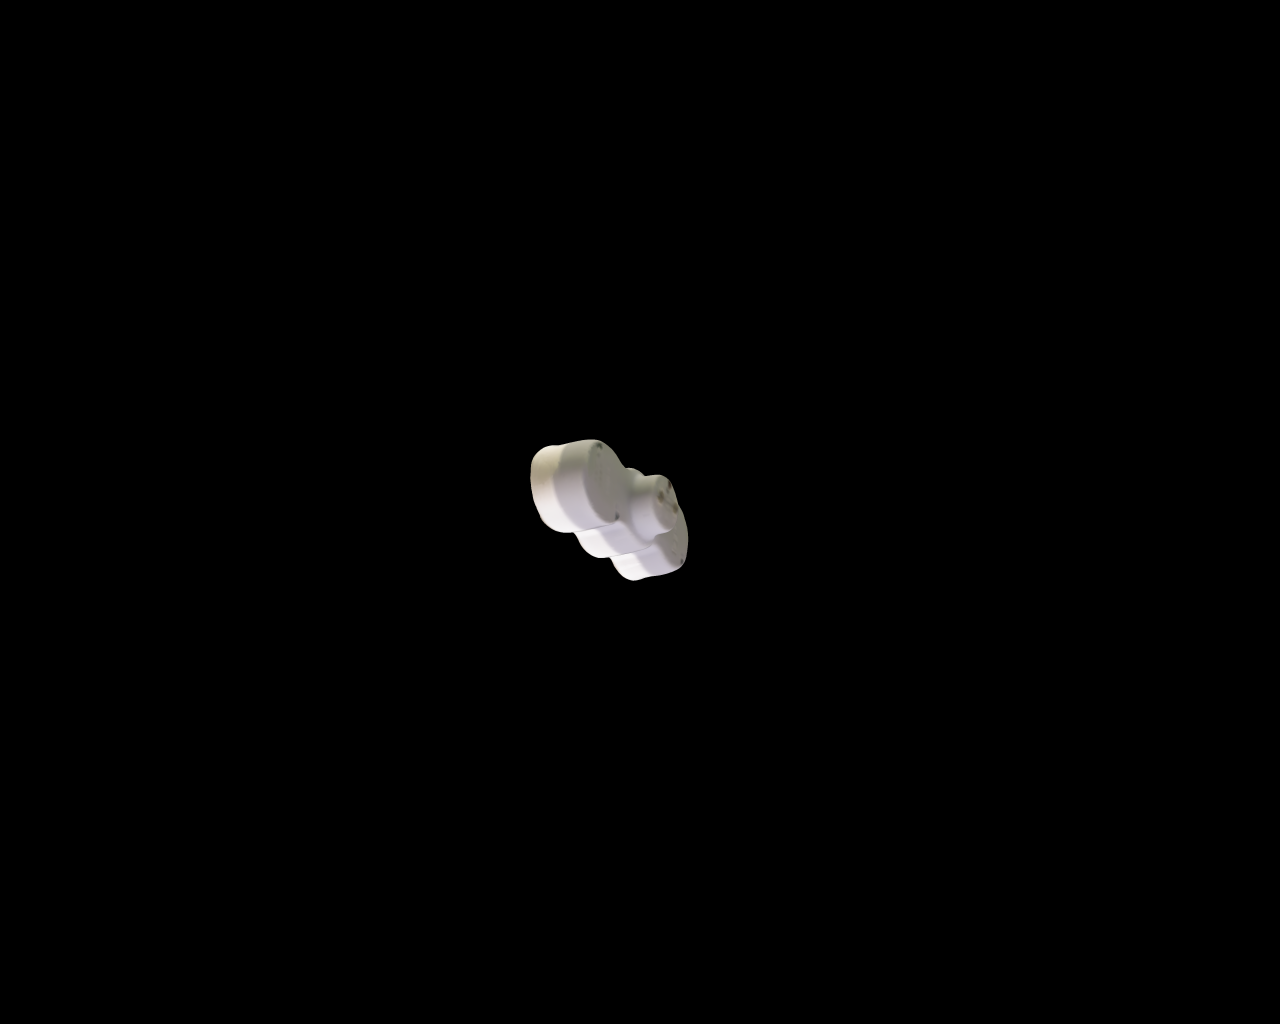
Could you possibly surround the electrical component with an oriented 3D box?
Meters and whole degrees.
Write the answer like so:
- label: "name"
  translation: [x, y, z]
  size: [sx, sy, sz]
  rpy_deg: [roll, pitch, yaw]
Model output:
- label: "electrical component"
  translation: [0.001, -0.003, 0.650]
  size: [0.073, 0.052, 0.138]
  rpy_deg: [-12, -27, 25]
